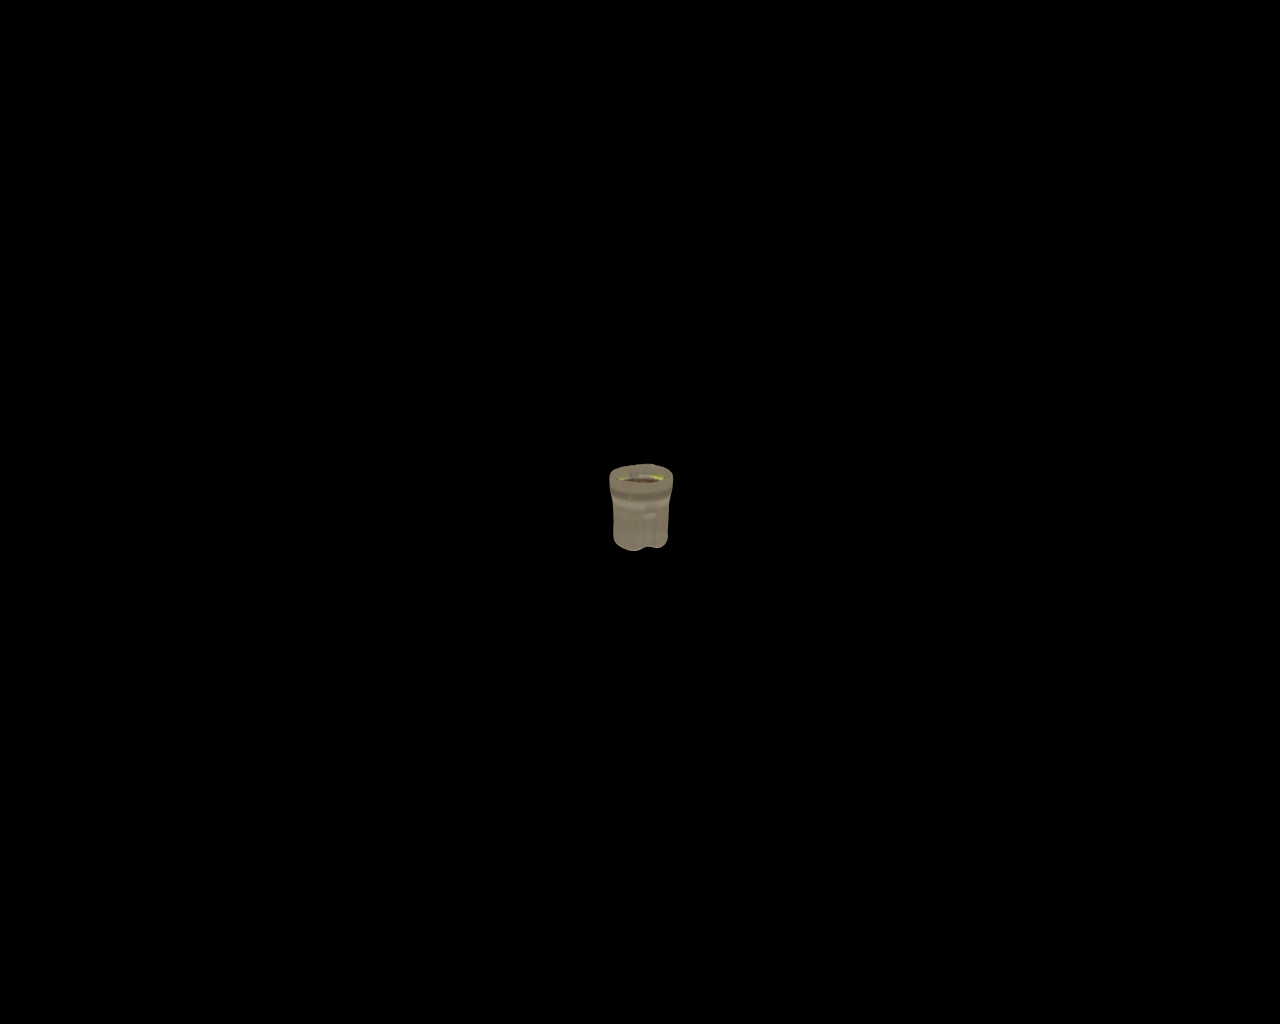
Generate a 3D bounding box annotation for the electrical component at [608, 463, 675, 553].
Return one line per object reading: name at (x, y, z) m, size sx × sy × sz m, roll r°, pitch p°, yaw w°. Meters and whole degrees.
electrical component at (0.001, -0.003, 0.650) m, size 0.040 × 0.046 × 0.040 m, roll 0°, pitch 18°, yaw 0°
